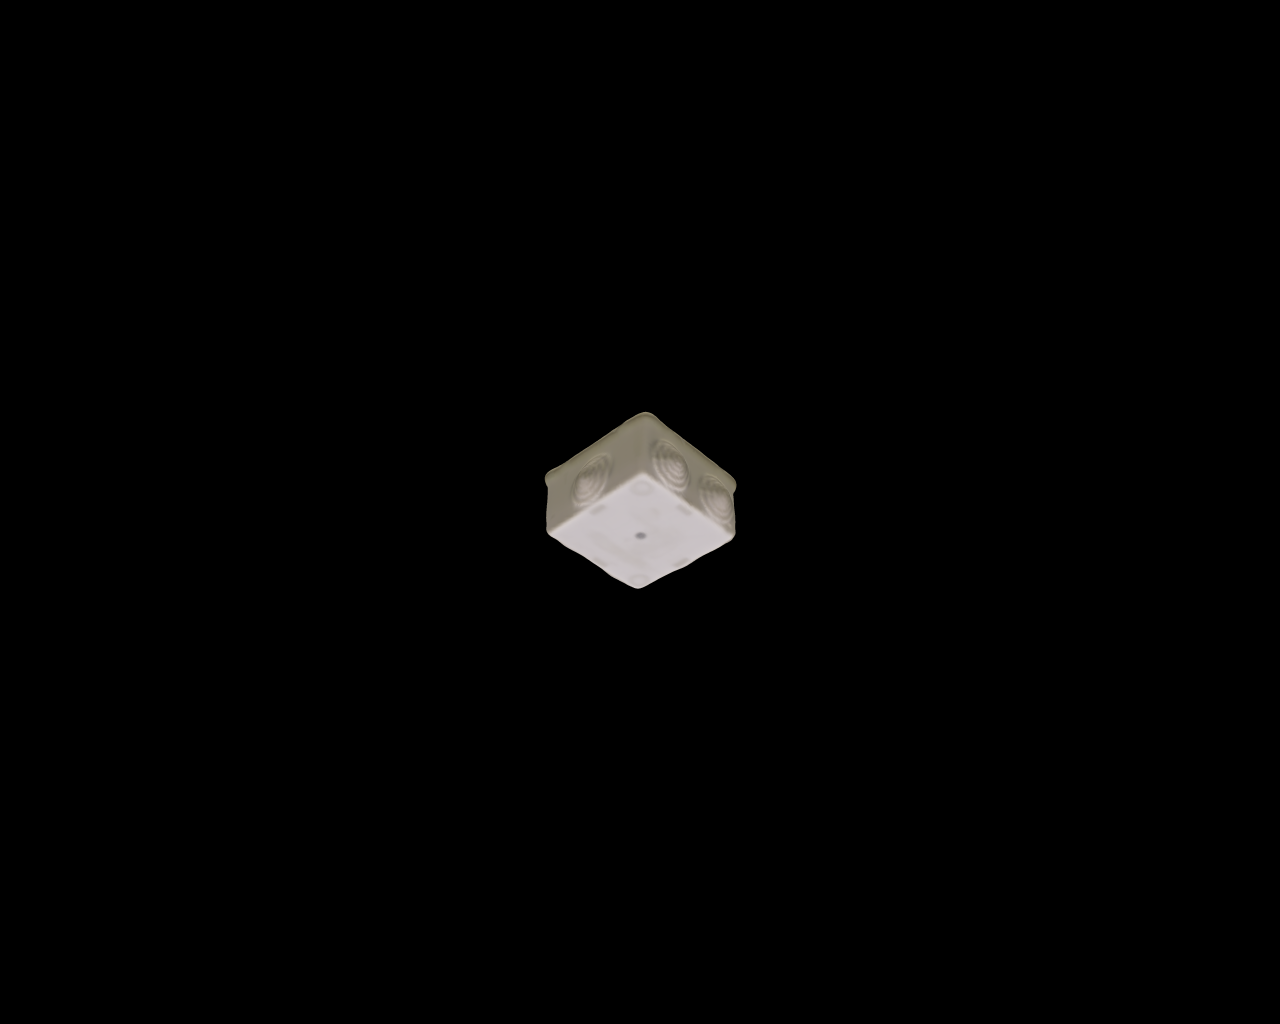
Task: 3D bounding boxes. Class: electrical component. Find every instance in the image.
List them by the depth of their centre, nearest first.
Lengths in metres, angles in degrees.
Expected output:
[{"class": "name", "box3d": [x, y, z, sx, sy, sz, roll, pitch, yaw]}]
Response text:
[{"class": "electrical component", "box3d": [0.001, -0.003, 0.650, 0.099, 0.048, 0.099, -30, -49, 31]}]
